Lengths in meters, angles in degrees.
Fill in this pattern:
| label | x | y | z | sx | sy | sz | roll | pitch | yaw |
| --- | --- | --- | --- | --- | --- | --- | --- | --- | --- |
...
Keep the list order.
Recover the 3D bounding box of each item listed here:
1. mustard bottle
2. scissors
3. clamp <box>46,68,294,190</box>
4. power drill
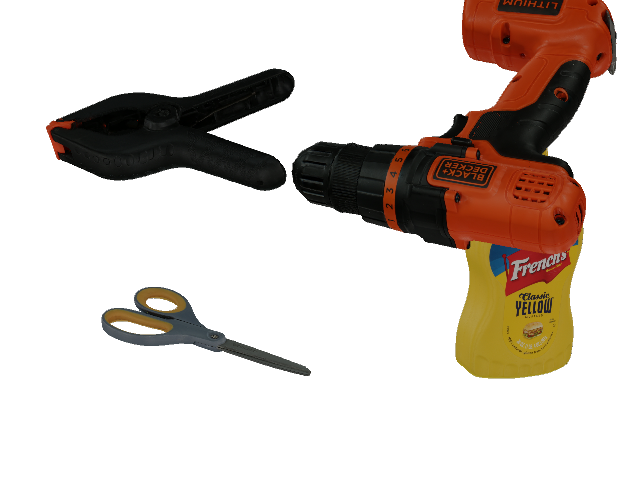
| label | x | y | z | sx | sy | sz | roll | pitch | yaw |
| --- | --- | --- | --- | --- | --- | --- | --- | --- | --- |
| mustard bottle | 0.162 | 0.012 | 0.851 | 0.096 | 0.192 | 0.058 | -4 | 18 | -18 |
| scissors | -0.104 | 0.083 | 1.007 | 0.202 | 0.016 | 0.096 | 9 | 30 | 2 |
| clamp | -0.096 | -0.080 | 0.730 | 0.171 | 0.039 | 0.120 | 5 | 37 | 10 |
| power drill | 0.094 | -0.078 | 0.669 | 0.185 | 0.187 | 0.057 | 13 | -32 | 26 |
